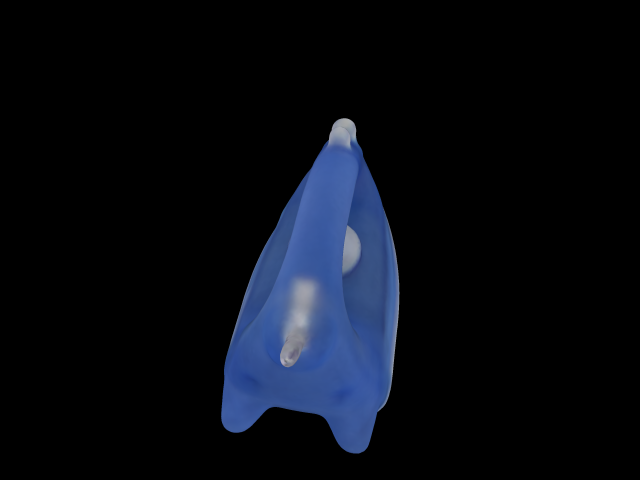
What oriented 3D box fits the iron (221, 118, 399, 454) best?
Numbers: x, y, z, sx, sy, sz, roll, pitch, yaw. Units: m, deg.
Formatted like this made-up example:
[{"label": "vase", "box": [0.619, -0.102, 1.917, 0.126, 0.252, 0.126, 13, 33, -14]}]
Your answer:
[{"label": "iron", "box": [0.004, 0.001, 0.400, 0.118, 0.141, 0.258, 8, 58, 5]}]
